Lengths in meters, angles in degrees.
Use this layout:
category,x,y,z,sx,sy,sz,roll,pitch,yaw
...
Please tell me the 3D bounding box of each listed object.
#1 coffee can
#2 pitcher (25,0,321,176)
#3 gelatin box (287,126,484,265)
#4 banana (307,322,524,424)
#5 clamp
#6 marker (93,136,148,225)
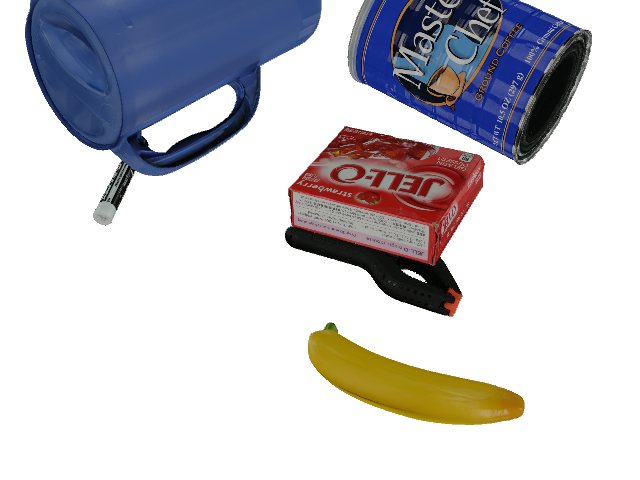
category,x,y,z,sx,sy,sz,roll,pitch,yaw
coffee can,0.105,-0.131,0.759,0.140,0.103,0.102,30,11,20
pitcher,-0.112,-0.172,0.913,0.242,0.149,0.145,-31,48,-34
gelatin box,0.038,-0.028,0.597,0.089,0.030,0.073,15,40,22
banana,0.055,0.101,0.806,0.198,0.037,0.069,20,38,39
clamp,0.071,0.021,1.246,0.164,0.036,0.210,-21,51,-38
marker,-0.200,-0.064,1.077,0.020,0.121,0.020,9,-43,8
